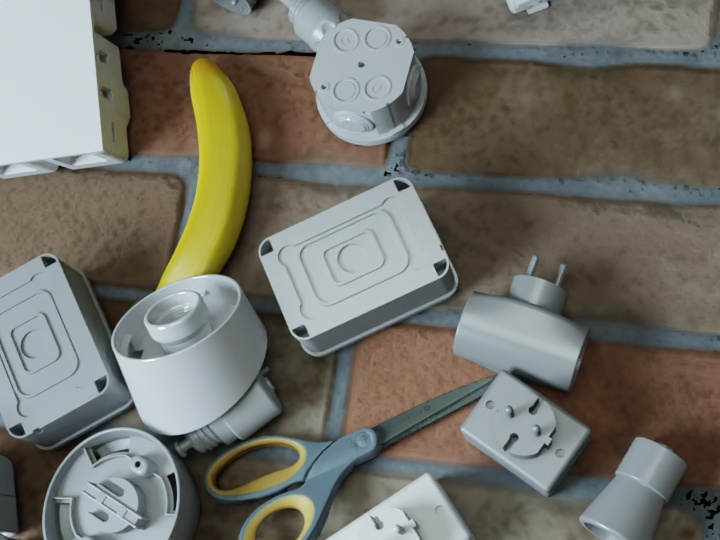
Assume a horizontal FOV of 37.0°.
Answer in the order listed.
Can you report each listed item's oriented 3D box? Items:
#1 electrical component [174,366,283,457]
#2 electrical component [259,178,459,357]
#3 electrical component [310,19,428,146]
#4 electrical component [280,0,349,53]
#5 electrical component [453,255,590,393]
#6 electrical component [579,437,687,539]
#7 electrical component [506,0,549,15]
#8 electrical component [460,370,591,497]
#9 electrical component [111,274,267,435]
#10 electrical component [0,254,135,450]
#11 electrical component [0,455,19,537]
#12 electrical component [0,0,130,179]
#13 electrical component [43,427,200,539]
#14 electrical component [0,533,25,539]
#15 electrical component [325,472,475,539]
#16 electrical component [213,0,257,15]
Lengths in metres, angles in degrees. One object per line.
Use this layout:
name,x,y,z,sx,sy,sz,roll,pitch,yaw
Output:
electrical component,-0.087,0.095,0.705,0.078,0.040,0.040,-36,70,-2
electrical component,0.000,0.000,0.710,0.113,0.057,0.078,-25,71,3
electrical component,0.005,-0.132,0.754,0.080,0.051,0.080,-3,72,10
electrical component,-0.036,-0.185,0.788,0.035,0.035,0.061,-44,68,-5
electrical component,0.109,0.029,0.687,0.077,0.043,0.079,18,77,16
electrical component,0.167,0.134,0.645,0.044,0.044,0.065,30,76,18
electrical component,0.153,-0.230,0.750,0.121,0.063,0.078,-21,70,4
electrical component,0.100,0.096,0.650,0.066,0.076,0.047,34,82,19
electrical component,-0.111,0.051,0.702,0.099,0.064,0.099,-16,31,10
electrical component,-0.209,0.057,0.732,0.078,0.057,0.113,-29,70,1
electrical component,-0.265,0.143,0.695,0.054,0.095,0.059,-14,71,6
electrical component,-0.234,-0.167,0.787,0.105,0.060,0.186,-6,86,9
electrical component,-0.152,0.152,0.687,0.099,0.064,0.099,-3,72,10
electrical component,-0.215,0.229,0.678,0.113,0.057,0.078,38,83,19
electrical component,0.020,0.163,0.644,0.083,0.075,0.047,-33,70,-1
electrical component,-0.082,-0.238,0.809,0.043,0.043,0.081,24,79,17
